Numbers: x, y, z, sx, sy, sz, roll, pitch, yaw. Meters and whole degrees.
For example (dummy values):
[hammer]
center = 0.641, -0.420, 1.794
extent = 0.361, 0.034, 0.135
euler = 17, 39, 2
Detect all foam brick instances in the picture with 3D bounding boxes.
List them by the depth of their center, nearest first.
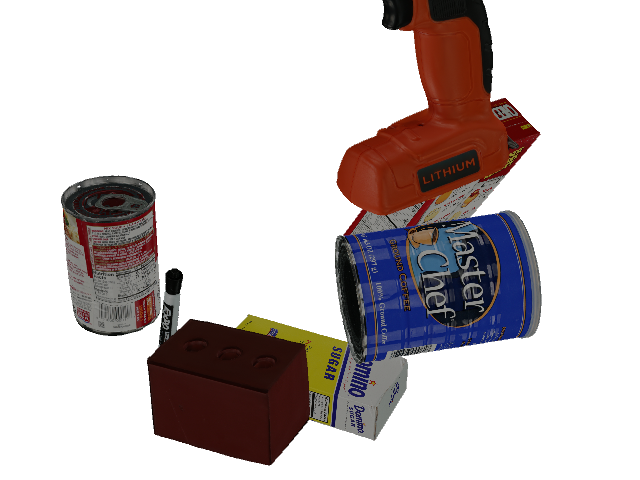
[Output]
[foam brick]
center = -0.051, 0.085, 0.607
extent = 0.078, 0.051, 0.052
euler = 10, 27, 21

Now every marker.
[marker]
center = -0.164, 0.079, 1.169
extent = 0.020, 0.121, 0.020
euler = 8, 37, -6

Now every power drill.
[power drill]
center = 0.042, -0.111, 0.584
extent = 0.184, 0.188, 0.057
euler = -20, 36, -23

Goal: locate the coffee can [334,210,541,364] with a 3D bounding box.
[coffee can]
center = 0.090, 0.036, 0.843
extent = 0.140, 0.103, 0.103
euler = -8, 1, -7

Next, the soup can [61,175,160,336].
[soup can]
center = -0.155, 0.012, 0.799
extent = 0.068, 0.102, 0.068
euler = 1, 30, -1

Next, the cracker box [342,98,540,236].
[cracker box]
center = 0.132, -0.058, 1.234
extent = 0.163, 0.072, 0.214
euler = -22, -25, -46

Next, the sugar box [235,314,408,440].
[sugar box]
center = -0.011, 0.129, 1.039
extent = 0.176, 0.048, 0.093
euler = 11, 29, 19
